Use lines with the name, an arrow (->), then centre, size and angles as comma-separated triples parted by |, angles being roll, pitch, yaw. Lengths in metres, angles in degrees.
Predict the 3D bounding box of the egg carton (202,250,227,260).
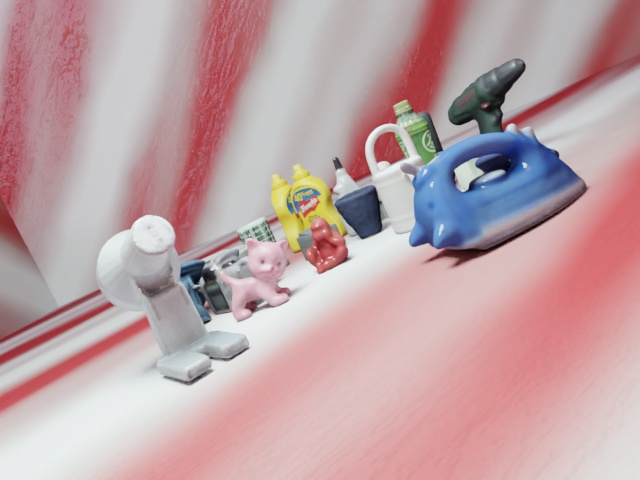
egg carton -> -0.275, 0.078, 1.459 | 0.150, 0.069, 0.107 | -25, 8, -5

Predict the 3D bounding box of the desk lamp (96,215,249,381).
desk lamp -> -0.216, 0.073, 0.800 | 0.118, 0.213, 0.202 | -29, 10, -32

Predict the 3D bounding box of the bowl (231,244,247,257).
bowl -> -0.219, 0.076, 1.291 | 0.167, 0.075, 0.167 | -24, 8, 4

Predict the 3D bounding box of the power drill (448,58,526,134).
power drill -> 0.388, -0.266, 1.259 | 0.076, 0.208, 0.229 | -29, 9, -29

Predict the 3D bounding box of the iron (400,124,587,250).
iron -> 0.230, -0.082, 0.763 | 0.258, 0.141, 0.118 | -26, 8, -13

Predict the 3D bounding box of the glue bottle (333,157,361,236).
glue bottle -> 0.065, -0.100, 1.249 | 0.078, 0.173, 0.037 | -26, 8, -11

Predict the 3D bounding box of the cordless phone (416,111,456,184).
cordless phone -> 0.229, -0.195, 1.344 | 0.147, 0.185, 0.094 | -24, 8, -2

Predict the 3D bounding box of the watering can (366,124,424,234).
watering can -> 0.144, -0.118, 1.061 | 0.101, 0.194, 0.172 | -29, 9, -29

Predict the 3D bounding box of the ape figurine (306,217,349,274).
ape figurine -> 0.009, 0.004, 1.031 | 0.077, 0.092, 0.076 | -18, 10, 35

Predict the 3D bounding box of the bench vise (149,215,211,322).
bench vise -> -0.269, 0.051, 1.076 | 0.122, 0.220, 0.207 | -28, 9, -24

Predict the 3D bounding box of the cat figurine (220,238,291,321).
cat figurine -> -0.102, 0.053, 0.939 | 0.127, 0.118, 0.067 | -23, 8, 7

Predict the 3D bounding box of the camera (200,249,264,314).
camera -> -0.139, 0.060, 1.066 | 0.142, 0.101, 0.137 | -16, 11, 44

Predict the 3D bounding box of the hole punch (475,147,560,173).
hole punch -> 0.315, -0.114, 0.907 | 0.108, 0.091, 0.101 | -15, 12, 47

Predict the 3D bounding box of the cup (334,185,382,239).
cup -> 0.088, -0.055, 1.176 | 0.091, 0.095, 0.118 | -23, 8, 10
